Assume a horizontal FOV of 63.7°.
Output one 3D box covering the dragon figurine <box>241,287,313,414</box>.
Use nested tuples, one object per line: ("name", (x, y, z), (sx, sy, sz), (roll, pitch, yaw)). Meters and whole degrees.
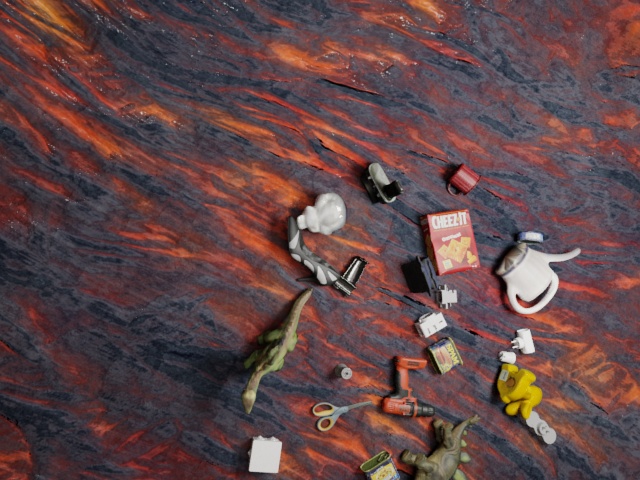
("dragon figurine", (-0.121, 0.311, 1.524), (0.122, 0.241, 0.414), (30, 79, -4))

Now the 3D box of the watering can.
("watering can", (0.772, 0.098, 1.843), (0.224, 0.103, 0.351), (44, 75, -4))

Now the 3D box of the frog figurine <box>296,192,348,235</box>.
("frog figurine", (0.005, -0.084, 1.673), (0.160, 0.123, 0.136), (-7, 105, -26))
